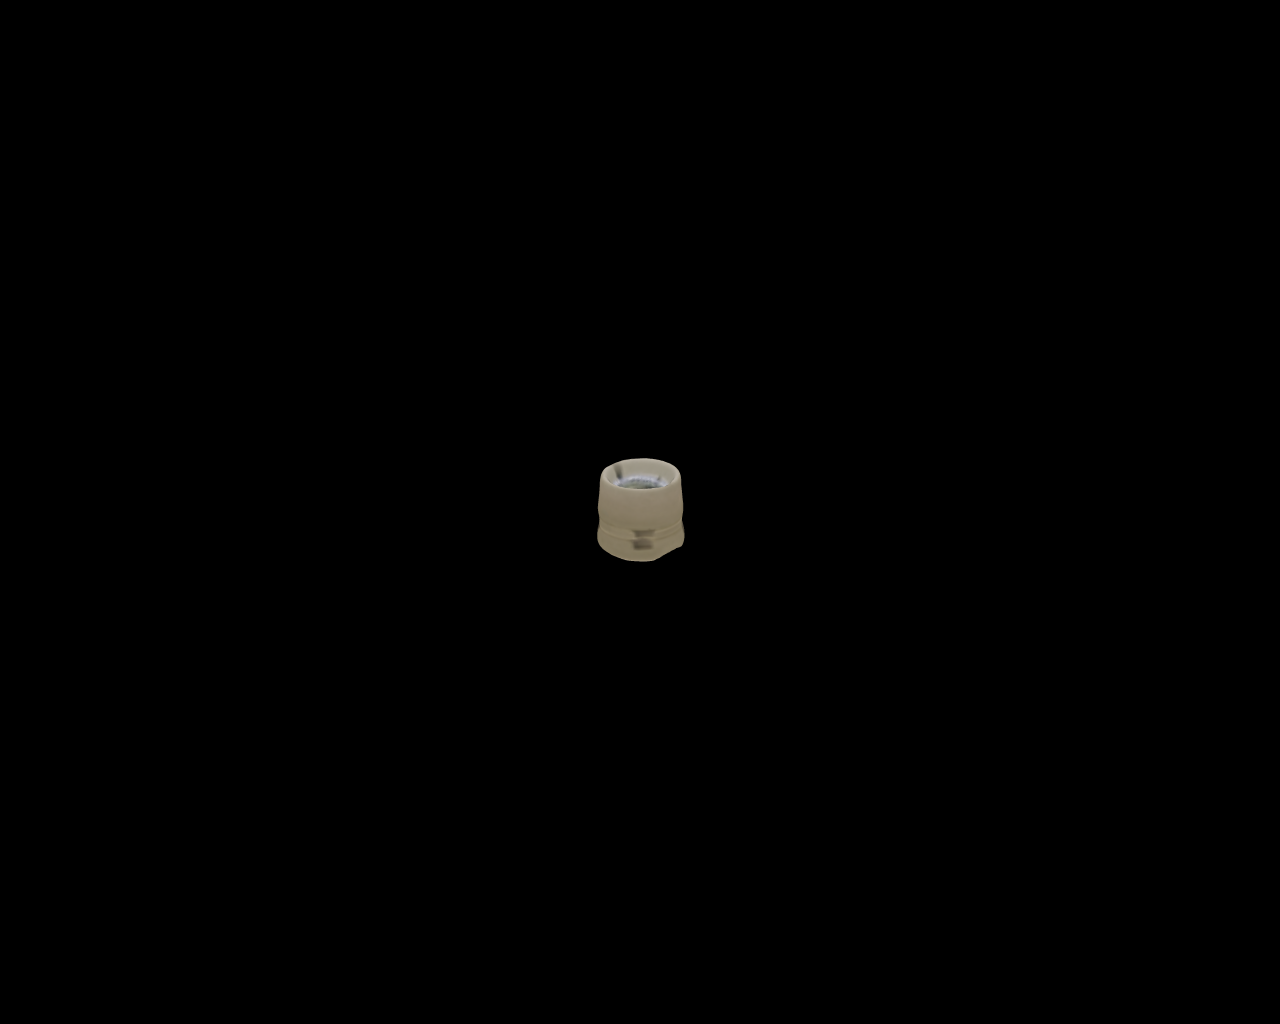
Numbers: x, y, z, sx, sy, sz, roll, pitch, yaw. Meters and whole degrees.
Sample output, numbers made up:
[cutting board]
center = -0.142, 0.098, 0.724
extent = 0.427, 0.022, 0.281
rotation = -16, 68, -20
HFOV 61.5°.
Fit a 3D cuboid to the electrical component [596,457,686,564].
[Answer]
[electrical component]
center = 0.001, -0.003, 0.650
extent = 0.055, 0.047, 0.055
rotation = 0, 27, 0
